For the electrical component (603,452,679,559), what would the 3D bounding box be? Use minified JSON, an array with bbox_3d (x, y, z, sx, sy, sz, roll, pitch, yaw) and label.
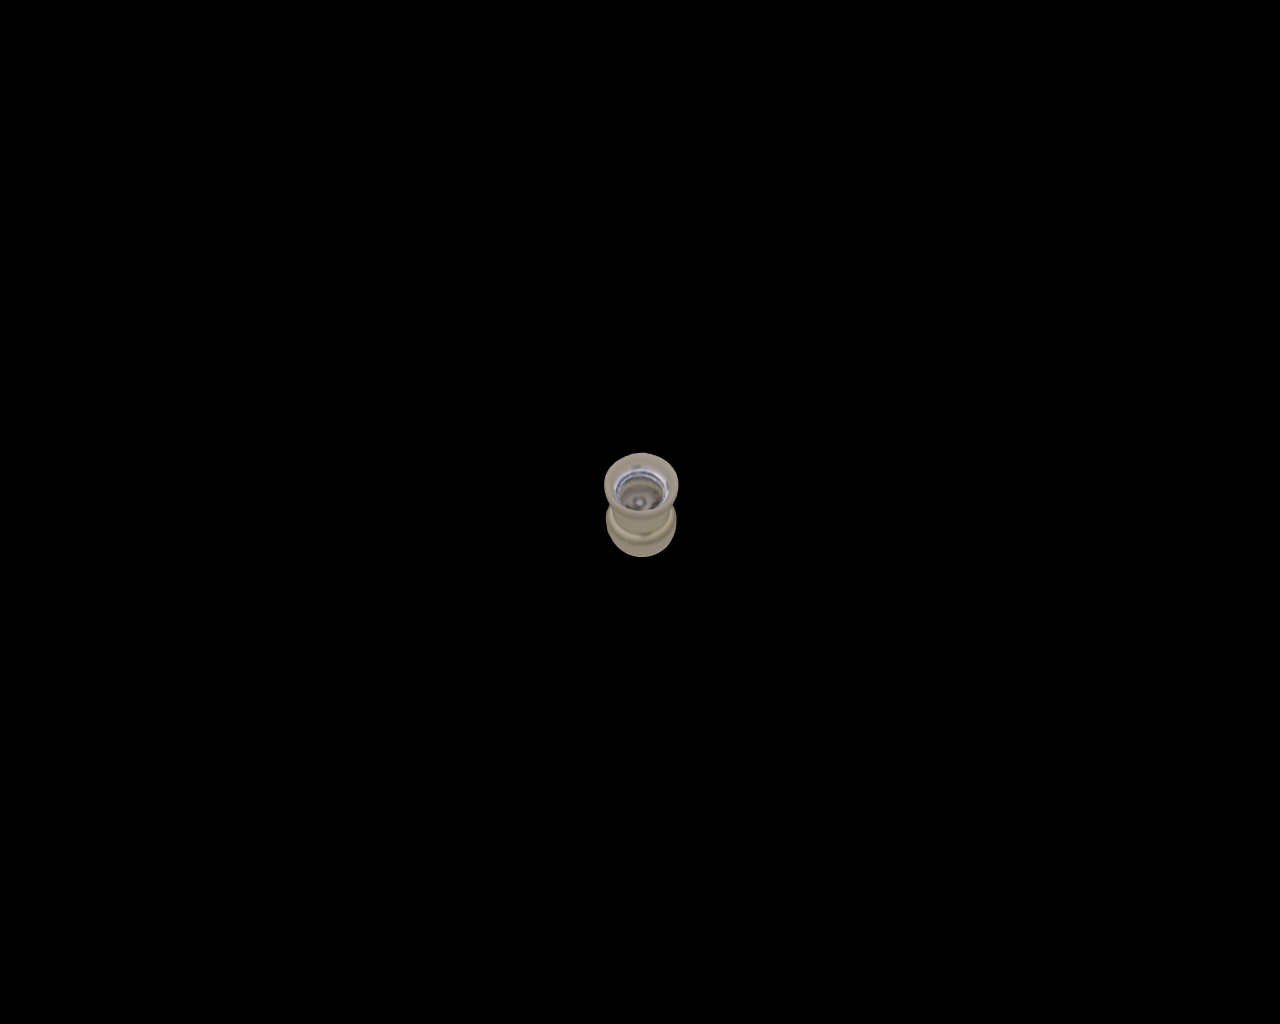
[{"bbox_3d":[0.001,-0.003,0.650,0.045,0.045,0.055,0,-33,0],"label":"electrical component"}]
